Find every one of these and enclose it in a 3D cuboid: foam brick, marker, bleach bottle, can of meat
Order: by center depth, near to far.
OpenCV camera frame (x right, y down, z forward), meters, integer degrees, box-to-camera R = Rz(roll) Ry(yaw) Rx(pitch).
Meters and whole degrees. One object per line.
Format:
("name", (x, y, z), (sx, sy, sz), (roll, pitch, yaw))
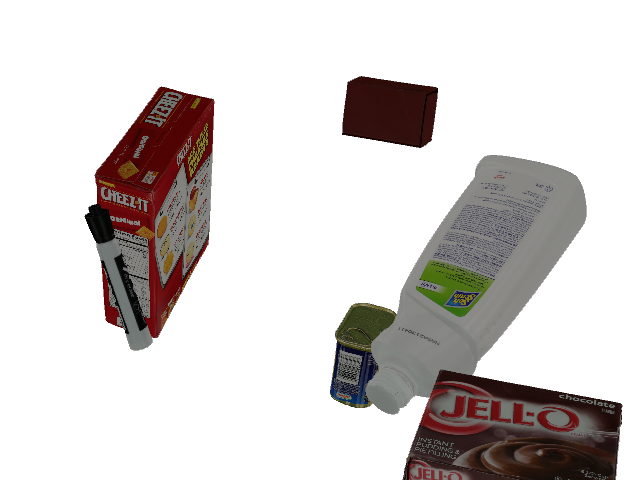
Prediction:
("marker", (-0.157, 0.029, 0.829), (0.020, 0.121, 0.020), (-13, 20, 5))
("bleach bottle", (0.109, 0.034, 0.829), (0.103, 0.068, 0.250), (15, 48, 37))
("foam brick", (0.065, -0.120, 0.994), (0.078, 0.051, 0.053), (11, 17, 16))
("can of meat", (0.049, 0.134, 1.243), (0.057, 0.084, 0.102), (13, 26, 12))

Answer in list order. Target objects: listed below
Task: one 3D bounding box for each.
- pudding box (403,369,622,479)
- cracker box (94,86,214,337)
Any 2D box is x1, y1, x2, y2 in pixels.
("pudding box", (0.112, 0.120, 0.611), (0.113, 0.039, 0.090), (11, 29, 14))
("cracker box", (-0.175, -0.029, 1.138), (0.072, 0.214, 0.164), (15, 44, 9))
